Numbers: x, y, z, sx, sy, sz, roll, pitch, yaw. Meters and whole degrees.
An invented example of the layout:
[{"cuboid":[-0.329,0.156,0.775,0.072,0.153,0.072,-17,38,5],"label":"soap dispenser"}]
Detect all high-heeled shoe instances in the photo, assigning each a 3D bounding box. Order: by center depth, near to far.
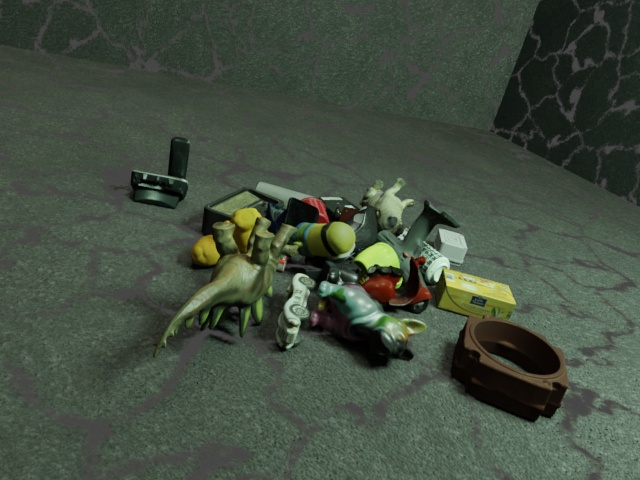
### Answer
[{"cuboid":[0.057,-0.008,1.349,0.145,0.086,0.249,-12,24,25],"label":"high-heeled shoe"}]

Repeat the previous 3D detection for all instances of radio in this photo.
[{"cuboid":[-0.192,-0.062,1.381,0.131,0.073,0.229,21,25,13],"label":"radio"}]

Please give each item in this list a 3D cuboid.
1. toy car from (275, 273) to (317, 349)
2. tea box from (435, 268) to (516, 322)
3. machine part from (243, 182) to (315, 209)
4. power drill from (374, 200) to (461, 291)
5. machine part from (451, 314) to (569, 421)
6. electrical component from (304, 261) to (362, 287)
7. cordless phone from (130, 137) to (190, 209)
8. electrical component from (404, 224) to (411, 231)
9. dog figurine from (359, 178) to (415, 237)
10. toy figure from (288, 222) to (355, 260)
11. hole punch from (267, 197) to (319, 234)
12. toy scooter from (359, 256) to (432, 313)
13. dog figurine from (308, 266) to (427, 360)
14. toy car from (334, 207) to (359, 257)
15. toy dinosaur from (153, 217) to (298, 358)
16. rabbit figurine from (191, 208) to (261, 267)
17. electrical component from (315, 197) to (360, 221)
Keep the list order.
[{"cuboid":[-0.048,0.133,1.040,0.056,0.073,0.202,18,24,-1],"label":"toy car"},{"cuboid":[0.368,0.135,1.284,0.170,0.068,0.098,17,25,2],"label":"tea box"},{"cuboid":[-0.103,-0.108,1.530,0.243,0.079,0.079,15,24,3],"label":"machine part"},{"cuboid":[0.249,0.017,1.321,0.086,0.207,0.232,26,14,-42],"label":"power drill"},{"cuboid":[0.366,0.236,1.042,0.202,0.087,0.201,22,24,12],"label":"machine part"},{"cuboid":[0.025,0.085,1.187,0.119,0.074,0.048,4,25,-33],"label":"electrical component"},{"cuboid":[-0.410,-0.184,1.387,0.147,0.184,0.089,11,29,-10],"label":"cordless phone"},{"cuboid":[0.241,-0.034,1.605,0.078,0.045,0.102,-5,31,-35],"label":"electrical component"},{"cuboid":[0.165,-0.071,1.514,0.121,0.172,0.190,51,45,-20],"label":"dog figurine"},{"cuboid":[-0.004,-0.001,1.218,0.180,0.082,0.089,8,-25,34],"label":"toy figure"},{"cuboid":[-0.074,-0.037,1.343,0.092,0.115,0.142,-2,-18,41],"label":"hole punch"},{"cuboid":[0.169,0.091,1.183,0.184,0.135,0.075,7,27,-14],"label":"toy scooter"},{"cuboid":[0.096,0.149,1.058,0.219,0.108,0.191,23,22,7],"label":"dog figurine"},{"cuboid":[0.069,-0.021,1.435,0.089,0.053,0.202,10,38,5],"label":"toy car"},{"cuboid":[-0.142,0.070,0.960,0.105,0.198,0.471,14,12,20],"label":"toy dinosaur"},{"cuboid":[-0.201,0.001,1.182,0.173,0.121,0.162,-23,15,-4],"label":"rabbit figurine"},{"cuboid":[0.054,-0.077,1.575,0.115,0.058,0.134,-3,30,-31],"label":"electrical component"}]
